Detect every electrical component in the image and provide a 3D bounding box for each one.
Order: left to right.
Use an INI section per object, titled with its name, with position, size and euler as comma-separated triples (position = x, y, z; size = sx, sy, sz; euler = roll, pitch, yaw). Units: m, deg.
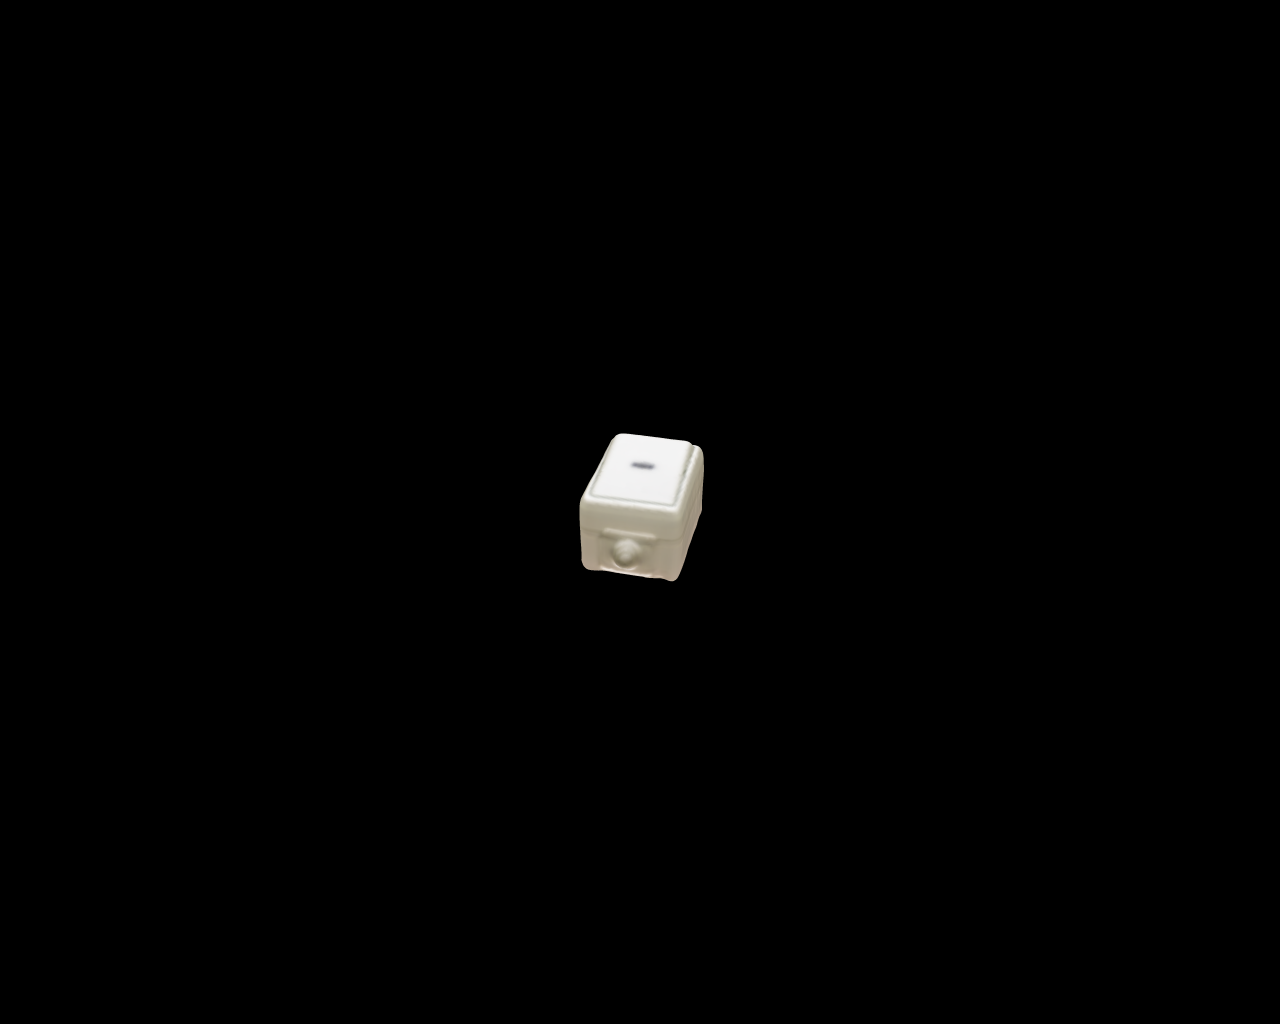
[electrical component]
position = 0.001, -0.003, 0.650
size = 0.062, 0.061, 0.096
euler = 8, 36, 11
